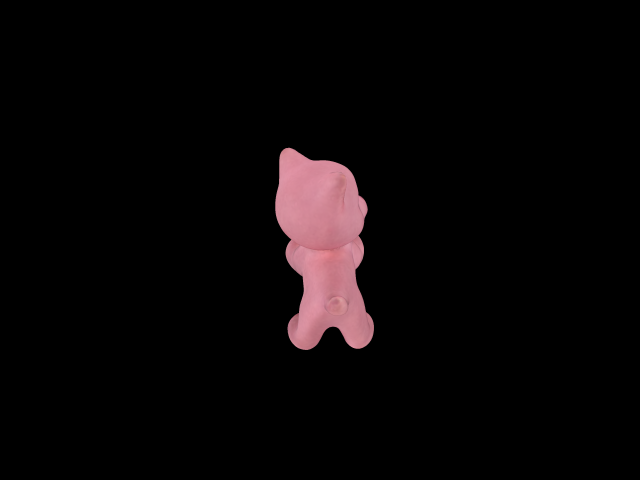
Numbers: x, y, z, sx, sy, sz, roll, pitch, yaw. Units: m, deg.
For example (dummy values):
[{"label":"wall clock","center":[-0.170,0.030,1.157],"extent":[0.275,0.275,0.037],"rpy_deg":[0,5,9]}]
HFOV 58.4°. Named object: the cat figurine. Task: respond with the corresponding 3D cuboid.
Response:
[{"label":"cat figurine","center":[0.004,0.001,0.400],"extent":[0.067,0.118,0.127],"rpy_deg":[-6,63,-3]}]
